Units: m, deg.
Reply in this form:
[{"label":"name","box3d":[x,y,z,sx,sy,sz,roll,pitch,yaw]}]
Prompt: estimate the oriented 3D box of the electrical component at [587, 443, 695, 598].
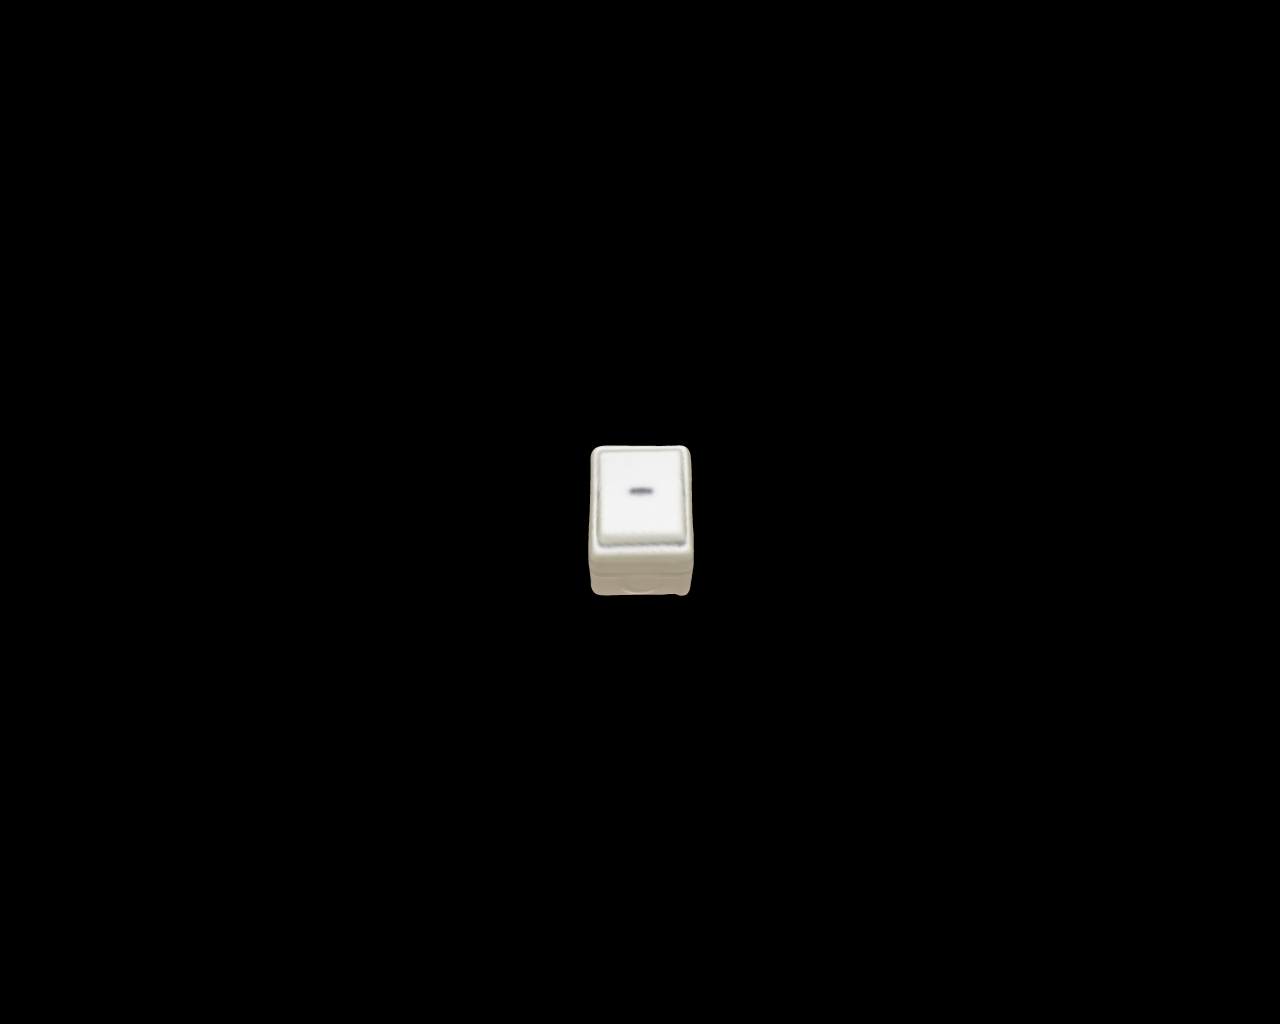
[{"label":"electrical component","box3d":[0.001,-0.003,0.650,0.062,0.096,0.061,0,-32,0]}]
